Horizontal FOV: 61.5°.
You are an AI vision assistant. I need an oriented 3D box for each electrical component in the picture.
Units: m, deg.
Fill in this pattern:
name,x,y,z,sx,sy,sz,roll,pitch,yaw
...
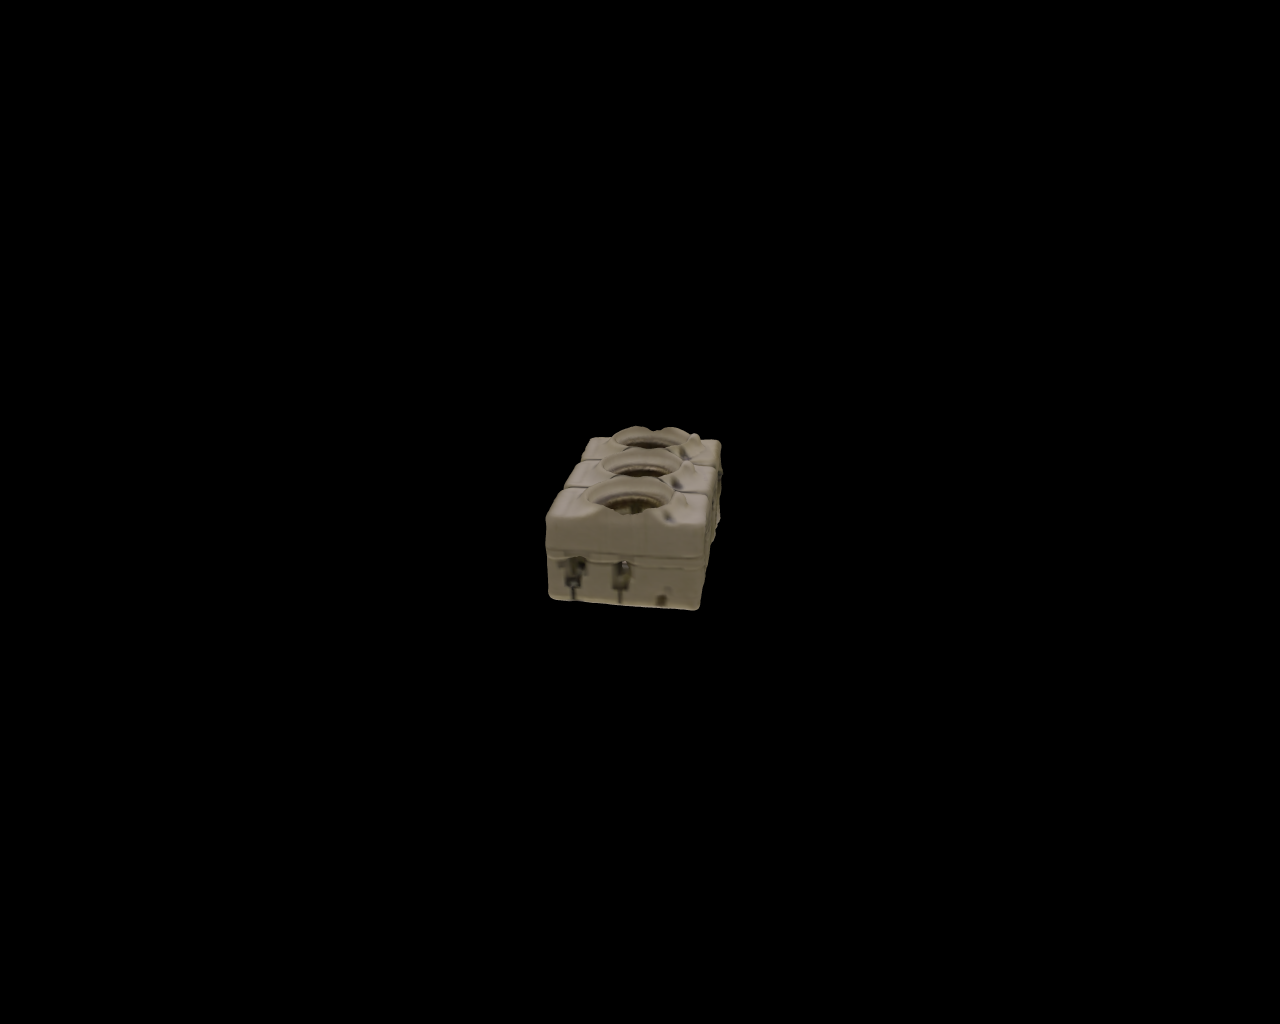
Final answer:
name,x,y,z,sx,sy,sz,roll,pitch,yaw
electrical component,0.001,-0.003,0.650,0.089,0.061,0.150,3,22,7
